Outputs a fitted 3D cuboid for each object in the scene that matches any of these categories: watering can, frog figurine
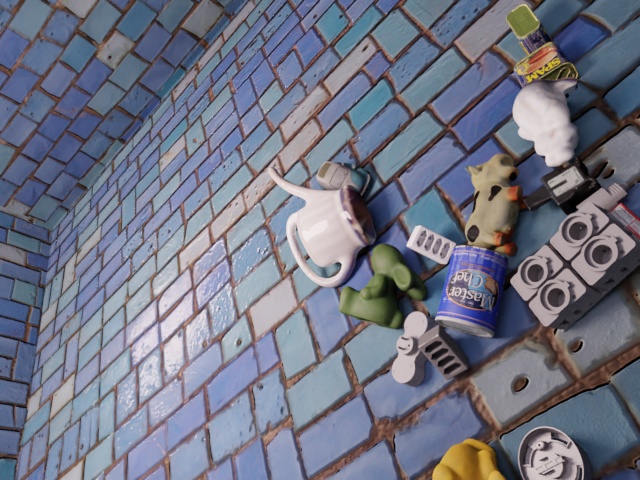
[{"bbox_3d":[0.004,-0.063,1.242,0.222,0.104,0.351,-28,77,24],"label":"watering can"},{"bbox_3d":[0.422,-0.216,0.968,0.136,0.122,0.161,152,131,-78],"label":"frog figurine"}]
